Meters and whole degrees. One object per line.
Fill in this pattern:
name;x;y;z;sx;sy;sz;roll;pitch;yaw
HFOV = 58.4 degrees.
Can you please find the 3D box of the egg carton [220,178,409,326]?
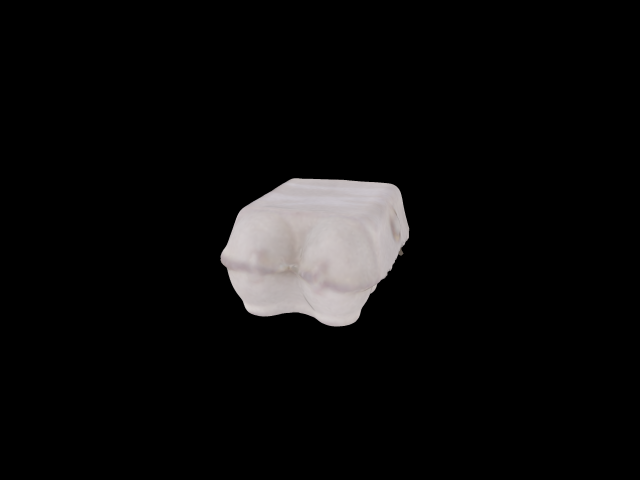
egg carton;0.004;0.001;0.400;0.107;0.069;0.150;5;19;15
